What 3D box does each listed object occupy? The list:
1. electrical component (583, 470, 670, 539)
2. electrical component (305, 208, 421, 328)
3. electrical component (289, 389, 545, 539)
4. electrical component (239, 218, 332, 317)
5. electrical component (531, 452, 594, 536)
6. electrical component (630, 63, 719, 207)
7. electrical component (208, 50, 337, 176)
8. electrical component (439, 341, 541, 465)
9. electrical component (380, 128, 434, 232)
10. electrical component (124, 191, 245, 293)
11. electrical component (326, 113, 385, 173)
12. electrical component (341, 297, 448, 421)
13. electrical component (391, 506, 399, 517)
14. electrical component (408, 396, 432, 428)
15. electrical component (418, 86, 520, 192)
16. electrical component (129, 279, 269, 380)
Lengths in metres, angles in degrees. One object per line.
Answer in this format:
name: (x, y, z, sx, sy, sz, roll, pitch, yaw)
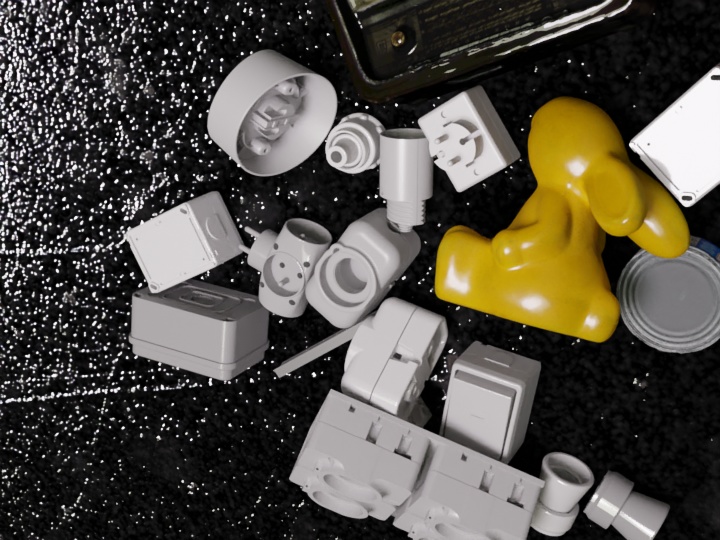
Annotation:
electrical component: (0.216, 0.194, 0.871, 0.055, 0.045, 0.045, 32, 118, 15)
electrical component: (0.000, 0.000, 0.905, 0.054, 0.059, 0.095, 42, 120, 8)
electrical component: (0.041, 0.178, 0.886, 0.186, 0.060, 0.105, 23, 152, -1)
electrical component: (-0.072, -0.010, 0.947, 0.079, 0.044, 0.077, 30, 118, 15)
electrical component: (0.164, 0.186, 0.894, 0.045, 0.045, 0.055, 27, 117, 17)
electrical component: (0.247, -0.100, 0.745, 0.061, 0.061, 0.096, 49, 121, 5)
electrical component: (-0.074, -0.128, 0.880, 0.064, 0.099, 0.099, 37, 120, 18)
electrical component: (0.105, 0.118, 0.891, 0.062, 0.061, 0.096, 18, 114, 21)
electrical component: (0.038, -0.071, 0.871, 0.043, 0.043, 0.081, 9, 111, 24)
electrical component: (-0.161, -0.024, 0.977, 0.096, 0.061, 0.061, -22, 96, 31)
electrical component: (-0.008, -0.099, 0.873, 0.048, 0.062, 0.048, 8, 112, 20)
electrical component: (0.026, 0.074, 0.897, 0.059, 0.095, 0.053, 22, 160, 19)
electrical component: (0.026, 0.186, 0.965, 0.062, 0.043, 0.043, 48, 121, 7)
electrical component: (0.025, 0.127, 0.945, 0.055, 0.048, 0.066, -32, 91, 24)
electrical component: (0.077, -0.097, 0.823, 0.047, 0.077, 0.065, -29, 93, 31)
electrical component: (-0.147, 0.052, 0.987, 0.113, 0.078, 0.057, 13, 110, 23)
